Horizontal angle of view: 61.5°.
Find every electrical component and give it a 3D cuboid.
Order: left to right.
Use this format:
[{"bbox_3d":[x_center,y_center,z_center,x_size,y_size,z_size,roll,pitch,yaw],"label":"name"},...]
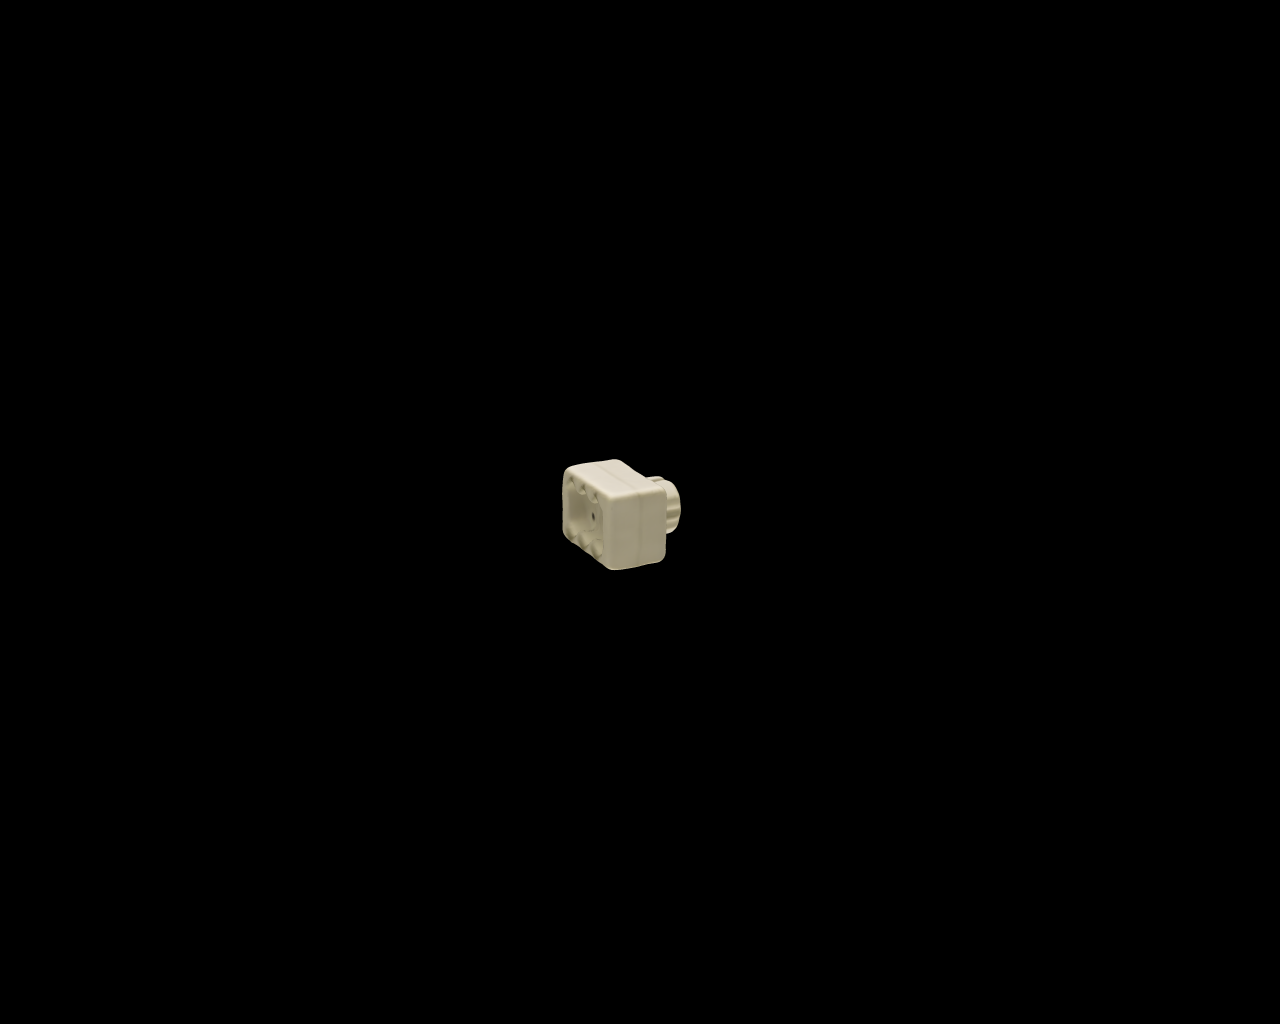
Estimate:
[{"bbox_3d":[0.001,-0.003,0.650,0.077,0.047,0.066,-10,23,-26],"label":"electrical component"}]
